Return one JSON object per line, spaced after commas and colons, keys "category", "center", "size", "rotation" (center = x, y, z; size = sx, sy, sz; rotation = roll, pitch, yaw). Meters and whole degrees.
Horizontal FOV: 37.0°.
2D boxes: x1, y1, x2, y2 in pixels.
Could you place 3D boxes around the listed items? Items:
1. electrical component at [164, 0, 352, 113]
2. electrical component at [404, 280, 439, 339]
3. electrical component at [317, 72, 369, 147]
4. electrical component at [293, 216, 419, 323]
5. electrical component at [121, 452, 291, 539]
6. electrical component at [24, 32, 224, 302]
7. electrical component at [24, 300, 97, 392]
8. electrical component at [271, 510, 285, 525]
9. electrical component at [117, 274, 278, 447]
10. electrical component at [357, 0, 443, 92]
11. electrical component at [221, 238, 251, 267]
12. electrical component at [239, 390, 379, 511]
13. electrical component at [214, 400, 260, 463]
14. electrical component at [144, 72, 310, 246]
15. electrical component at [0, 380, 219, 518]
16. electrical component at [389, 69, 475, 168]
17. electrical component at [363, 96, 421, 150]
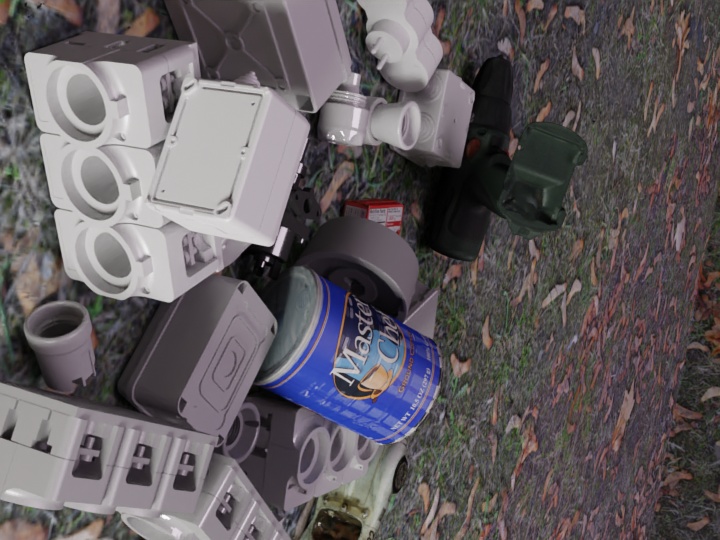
{"category": "electrical component", "center": [-0.072, -0.171, 0.740], "size": [0.056, 0.109, 0.108], "rotation": [-54, 144, -34]}
{"category": "electrical component", "center": [0.028, 0.058, 1.043], "size": [0.100, 0.048, 0.099], "rotation": [-42, 154, -27]}
{"category": "electrical component", "center": [-0.013, -0.140, 0.934], "size": [0.043, 0.043, 0.062], "rotation": [7, 93, -63]}
{"category": "electrical component", "center": [0.000, 0.000, 0.948], "size": [0.108, 0.108, 0.060], "rotation": [72, 34, -44]}
{"category": "electrical component", "center": [-0.119, 0.194, 0.811], "size": [0.061, 0.089, 0.150], "rotation": [-61, 148, -30]}
{"category": "electrical component", "center": [-0.145, -0.063, 0.662], "size": [0.062, 0.089, 0.150], "rotation": [-40, 134, -50]}
{"category": "electrical component", "center": [-0.188, 0.049, 0.681], "size": [0.040, 0.040, 0.046], "rotation": [-49, 147, -43]}
{"category": "electrical component", "center": [-0.098, 0.241, 0.921], "size": [0.064, 0.042, 0.081], "rotation": [-34, 129, -49]}
{"category": "electrical component", "center": [-0.119, 0.064, 0.797], "size": [0.113, 0.057, 0.078], "rotation": [-65, 150, -24]}
{"category": "electrical component", "center": [0.029, -0.214, 0.974], "size": [0.073, 0.052, 0.138], "rotation": [-61, 148, -30]}
{"category": "electrical component", "center": [-0.102, -0.045, 0.784], "size": [0.077, 0.044, 0.079], "rotation": [-29, 150, -56]}
{"category": "electrical component", "center": [-0.042, 0.152, 0.970], "size": [0.150, 0.062, 0.089], "rotation": [-5, 105, -61]}
{"category": "electrical component", "center": [-0.111, 0.123, 0.844], "size": [0.055, 0.047, 0.055], "rotation": [-32, 128, -54]}
{"category": "electrical component", "center": [-0.072, -0.068, 0.629], "size": [0.061, 0.062, 0.096], "rotation": [33, 71, -61]}
{"category": "electrical component", "center": [-0.173, 0.116, 0.680], "size": [0.150, 0.089, 0.061], "rotation": [31, 73, -61]}
{"category": "electrical component", "center": [0.076, -0.154, 1.090], "size": [0.100, 0.048, 0.099], "rotation": [16, 84, -65]}
{"category": "electrical component", "center": [0.022, -0.135, 0.988], "size": [0.045, 0.055, 0.045], "rotation": [-32, 128, -54]}
